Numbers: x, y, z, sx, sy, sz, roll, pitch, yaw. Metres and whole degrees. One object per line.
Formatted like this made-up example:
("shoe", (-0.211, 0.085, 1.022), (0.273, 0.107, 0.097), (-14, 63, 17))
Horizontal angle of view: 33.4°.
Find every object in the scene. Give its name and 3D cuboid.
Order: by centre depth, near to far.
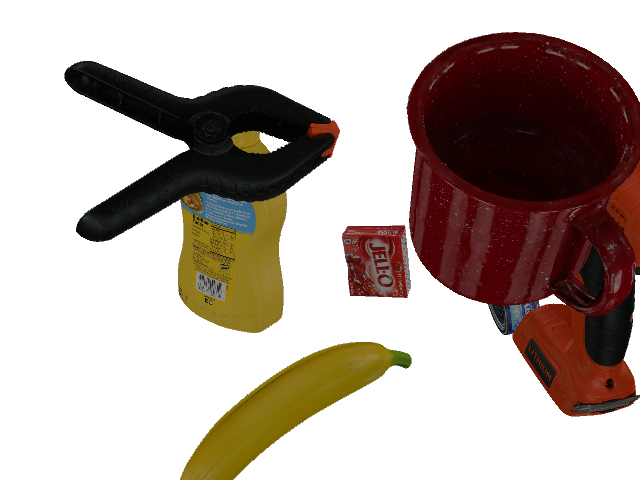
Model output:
("mug", (0.087, -0.018, 0.443), (0.093, 0.117, 0.081), (-29, -30, -18))
("clamp", (-0.077, -0.068, 0.660), (0.171, 0.120, 0.039), (-11, -17, -20))
("power drill", (0.173, 0.009, 0.722), (0.057, 0.188, 0.184), (-9, 34, -11))
("banana", (-0.025, 0.123, 0.739), (0.198, 0.069, 0.037), (-32, 41, -2))
("mustard bottle", (-0.073, -0.024, 0.873), (0.096, 0.192, 0.058), (22, 32, 32))
("tuna can", (0.183, 0.048, 1.039), (0.033, 0.086, 0.086), (-14, 1, -3))
("gelatin box", (0.069, 0.025, 1.294), (0.073, 0.089, 0.030), (1, 30, 17))
